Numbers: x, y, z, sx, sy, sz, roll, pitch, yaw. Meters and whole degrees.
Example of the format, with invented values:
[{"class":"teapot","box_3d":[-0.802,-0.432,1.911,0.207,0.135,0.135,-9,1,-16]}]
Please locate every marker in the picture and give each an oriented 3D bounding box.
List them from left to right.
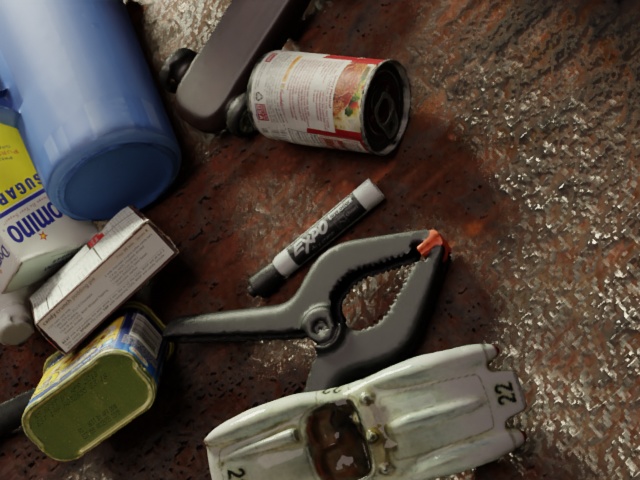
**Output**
[{"class":"marker","box_3d":[-0.005,0.001,0.770,0.121,0.020,0.020,-40,57,9]}]

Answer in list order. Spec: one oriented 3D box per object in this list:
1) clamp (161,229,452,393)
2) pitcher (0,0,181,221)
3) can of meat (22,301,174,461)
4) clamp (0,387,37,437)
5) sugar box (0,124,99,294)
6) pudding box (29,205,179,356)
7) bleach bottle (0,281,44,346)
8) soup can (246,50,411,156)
[{"class":"clamp","box_3d":[-0.003,0.060,0.730,0.210,0.036,0.165,-46,65,4]},{"class":"pitcher","box_3d":[-0.212,-0.136,0.867,0.149,0.145,0.243,-33,61,10]},{"class":"can of meat","box_3d":[-0.158,0.101,0.763,0.102,0.057,0.084,-36,15,10]},{"class":"clamp","box_3d":[-0.277,0.152,0.842,0.120,0.039,0.171,26,90,37]},{"class":"sugar box","box_3d":[-0.260,-0.045,0.846,0.176,0.093,0.048,47,122,13]},{"class":"pudding box","box_3d":[-0.163,0.028,0.796,0.113,0.039,0.090,-45,20,-6]},{"class":"bleach bottle","box_3d":[-0.294,-0.019,0.883,0.068,0.102,0.251,-47,54,23]},{"class":"soup can","box_3d":[0.006,-0.101,0.777,0.102,0.068,0.068,12,76,32]}]
